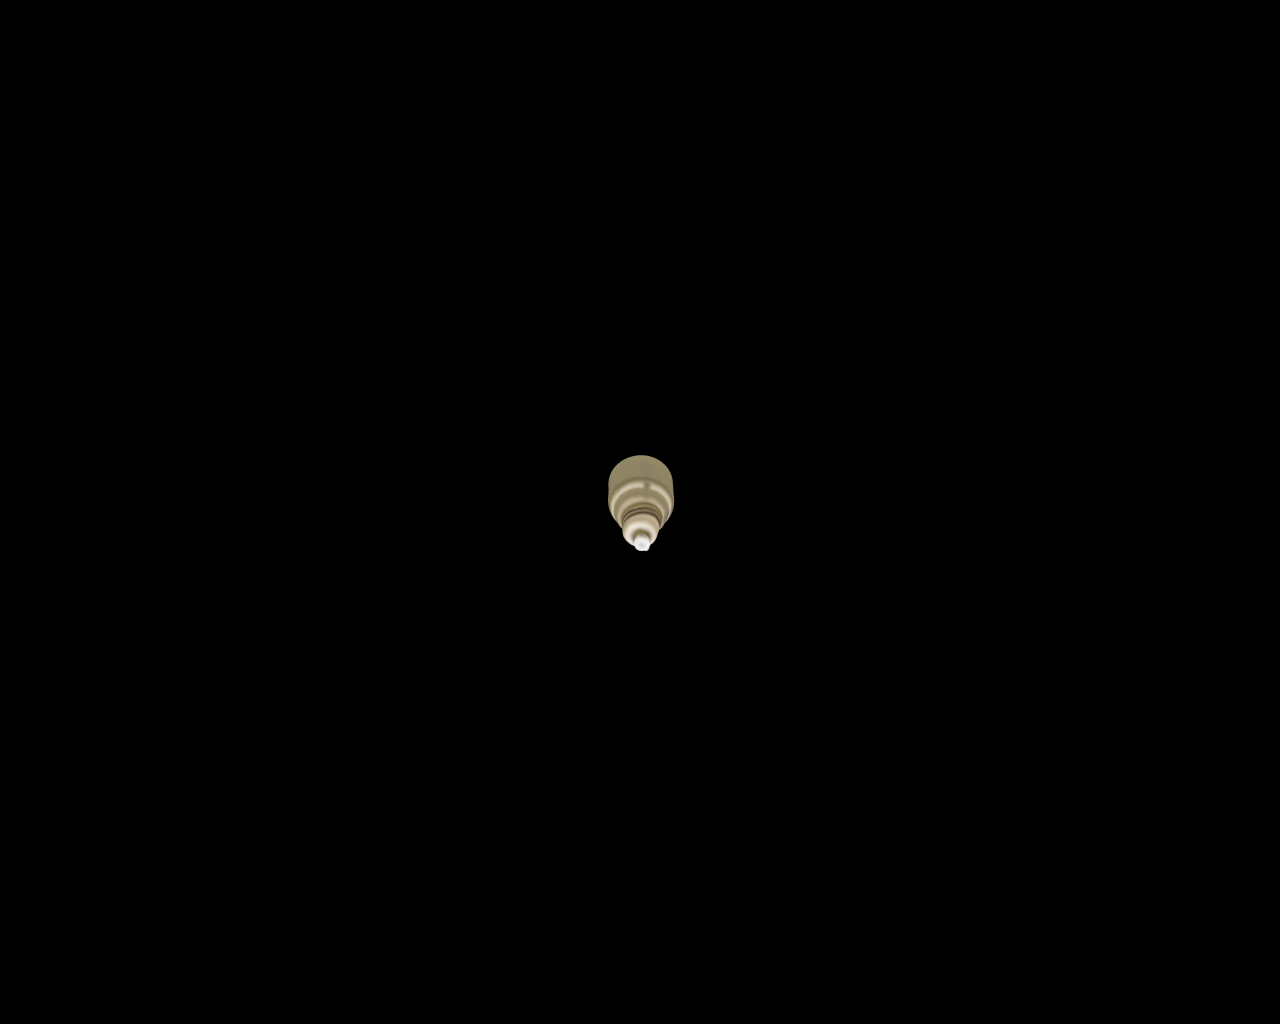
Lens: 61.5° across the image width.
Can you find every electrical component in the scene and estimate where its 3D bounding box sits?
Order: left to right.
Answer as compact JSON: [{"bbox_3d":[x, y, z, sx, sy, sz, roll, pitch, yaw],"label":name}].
[{"bbox_3d":[0.001,-0.003,0.650,0.040,0.040,0.078,0,34,0],"label":"electrical component"}]
